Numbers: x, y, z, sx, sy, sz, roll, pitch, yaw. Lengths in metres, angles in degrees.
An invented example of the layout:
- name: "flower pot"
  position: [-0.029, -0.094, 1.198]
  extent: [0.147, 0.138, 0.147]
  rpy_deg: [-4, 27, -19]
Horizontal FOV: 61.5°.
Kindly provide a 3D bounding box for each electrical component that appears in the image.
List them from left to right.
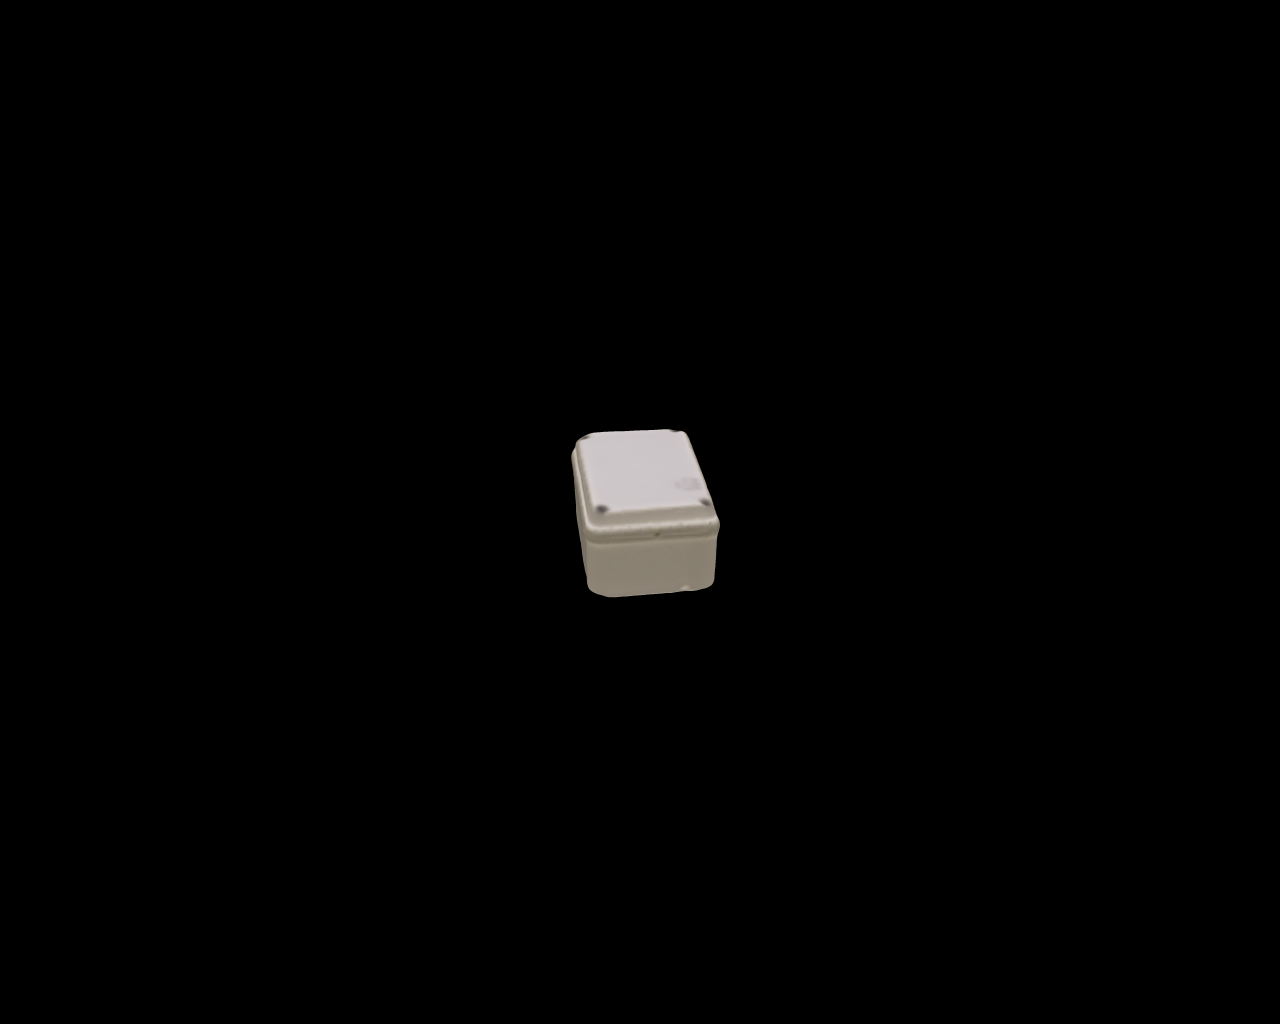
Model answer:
- name: "electrical component"
  position: [0.001, -0.003, 0.650]
  extent: [0.078, 0.057, 0.113]
  rpy_deg: [-4, 30, -6]
